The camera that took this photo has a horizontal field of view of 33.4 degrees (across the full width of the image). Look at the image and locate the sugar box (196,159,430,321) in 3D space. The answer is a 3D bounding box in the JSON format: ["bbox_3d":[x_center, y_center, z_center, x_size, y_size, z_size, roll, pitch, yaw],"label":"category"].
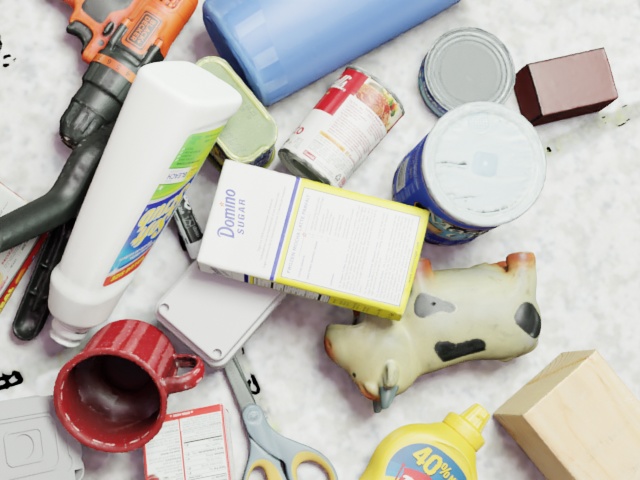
[{"bbox_3d":[-0.006,0.001,0.887,0.176,0.048,0.093,15,76,3],"label":"sugar box"}]

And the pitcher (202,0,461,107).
[{"bbox_3d":[0.016,-0.230,0.950,0.242,0.149,0.145,-32,103,-6],"label":"pitcher"}]

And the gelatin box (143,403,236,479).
[{"bbox_3d":[-0.110,0.190,0.903,0.073,0.030,0.089,-12,63,4],"label":"gelatin box"}]

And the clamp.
[{"bbox_3d":[-0.209,-0.029,0.888,0.036,0.164,0.210,27,69,12],"label":"clamp"}]

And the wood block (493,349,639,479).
[{"bbox_3d":[0.261,0.204,0.932,0.090,0.091,0.206,-39,88,-10],"label":"wood block"}]

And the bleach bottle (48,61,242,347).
[{"bbox_3d":[-0.157,-0.022,0.874,0.068,0.102,0.251,33,111,11],"label":"bleach bottle"}]

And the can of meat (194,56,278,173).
[{"bbox_3d":[-0.083,-0.105,0.935,0.057,0.084,0.102,-40,88,-10],"label":"can of meat"}]

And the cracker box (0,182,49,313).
[{"bbox_3d":[-0.306,0.015,0.829,0.072,0.213,0.164,28,81,11],"label":"cracker box"}]

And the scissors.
[{"bbox_3d":[-0.039,0.160,0.942,0.096,0.016,0.202,-6,80,-11],"label":"scissors"}]

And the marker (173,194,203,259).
[{"bbox_3d":[-0.127,-0.040,0.934,0.020,0.020,0.121,-25,108,-9],"label":"marker"}]

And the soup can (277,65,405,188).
[{"bbox_3d":[0.019,-0.096,0.954,0.068,0.068,0.102,39,81,-1],"label":"soup can"}]

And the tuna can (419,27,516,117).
[{"bbox_3d":[0.135,-0.152,0.991,0.086,0.034,0.086,1,83,-6],"label":"tuna can"}]

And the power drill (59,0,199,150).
[{"bbox_3d":[-0.227,-0.194,0.946,0.187,0.057,0.184,34,77,-4],"label":"power drill"}]

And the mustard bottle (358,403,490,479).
[{"bbox_3d":[0.080,0.218,0.926,0.096,0.058,0.191,45,80,-8],"label":"mustard bottle"}]

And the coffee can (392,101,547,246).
[{"bbox_3d":[0.125,-0.053,0.923,0.102,0.140,0.103,1,83,-7],"label":"coffee can"}]

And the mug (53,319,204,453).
[{"bbox_3d":[-0.153,0.114,0.886,0.117,0.081,0.093,-11,107,8],"label":"mug"}]

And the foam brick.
[{"bbox_3d":[0.227,-0.142,0.990,0.078,0.053,0.051,-13,84,-8],"label":"foam brick"}]
